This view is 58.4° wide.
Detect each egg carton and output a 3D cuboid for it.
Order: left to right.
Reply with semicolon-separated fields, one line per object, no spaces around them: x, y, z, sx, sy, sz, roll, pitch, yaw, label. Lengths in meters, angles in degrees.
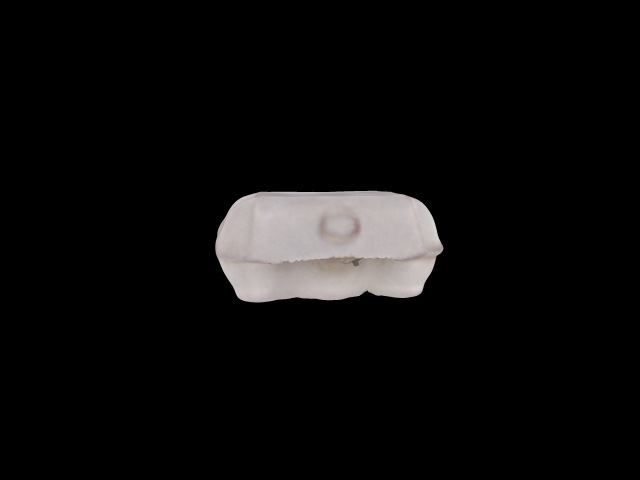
0.004;0.001;0.400;0.150;0.069;0.107;-1;7;-9;egg carton
